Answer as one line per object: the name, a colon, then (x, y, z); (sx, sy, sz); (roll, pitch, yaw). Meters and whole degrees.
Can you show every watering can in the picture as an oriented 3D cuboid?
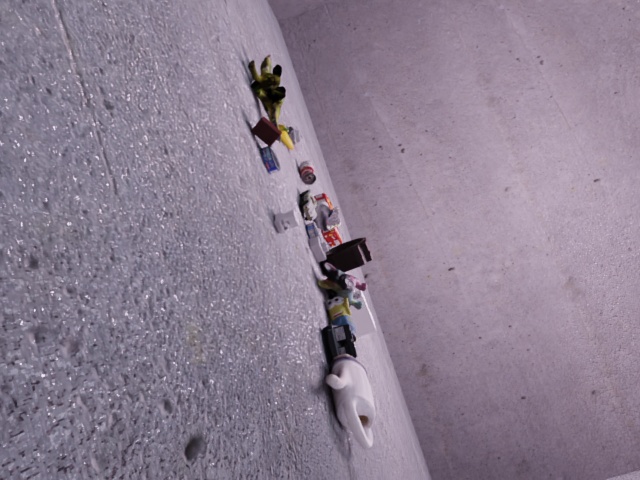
watering can: (0.076, 0.395, 1.358); (0.229, 0.104, 0.340); (-100, 169, -55)

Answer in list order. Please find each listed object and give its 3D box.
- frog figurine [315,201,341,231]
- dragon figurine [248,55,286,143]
frog figurine: (0.007, -0.115, 2.284); (0.161, 0.123, 0.135); (30, -13, 39)
dragon figurine: (-0.176, -0.509, 1.894); (0.240, 0.122, 0.415); (78, 4, -78)
